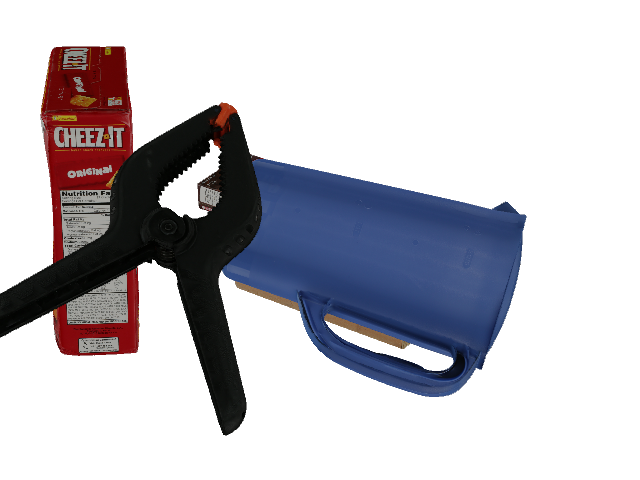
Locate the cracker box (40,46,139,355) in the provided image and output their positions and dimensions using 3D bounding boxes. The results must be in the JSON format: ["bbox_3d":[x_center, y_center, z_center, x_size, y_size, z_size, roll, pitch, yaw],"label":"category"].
[{"bbox_3d":[-0.191,-0.036,0.889,0.072,0.214,0.164,-2,27,-11],"label":"cracker box"}]

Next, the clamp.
[{"bbox_3d":[-0.085,0.008,0.647,0.164,0.209,0.036,27,-28,5],"label":"clamp"}]

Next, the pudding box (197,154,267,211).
[{"bbox_3d":[-0.086,-0.064,1.323,0.090,0.039,0.113,18,35,23],"label":"pudding box"}]

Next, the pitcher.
[{"bbox_3d":[0.040,0.021,0.890,0.243,0.145,0.149,16,18,10],"label":"pitcher"}]

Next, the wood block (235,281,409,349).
[{"bbox_3d":[0.019,0.025,1.098,0.206,0.091,0.090,19,31,29],"label":"wood block"}]
